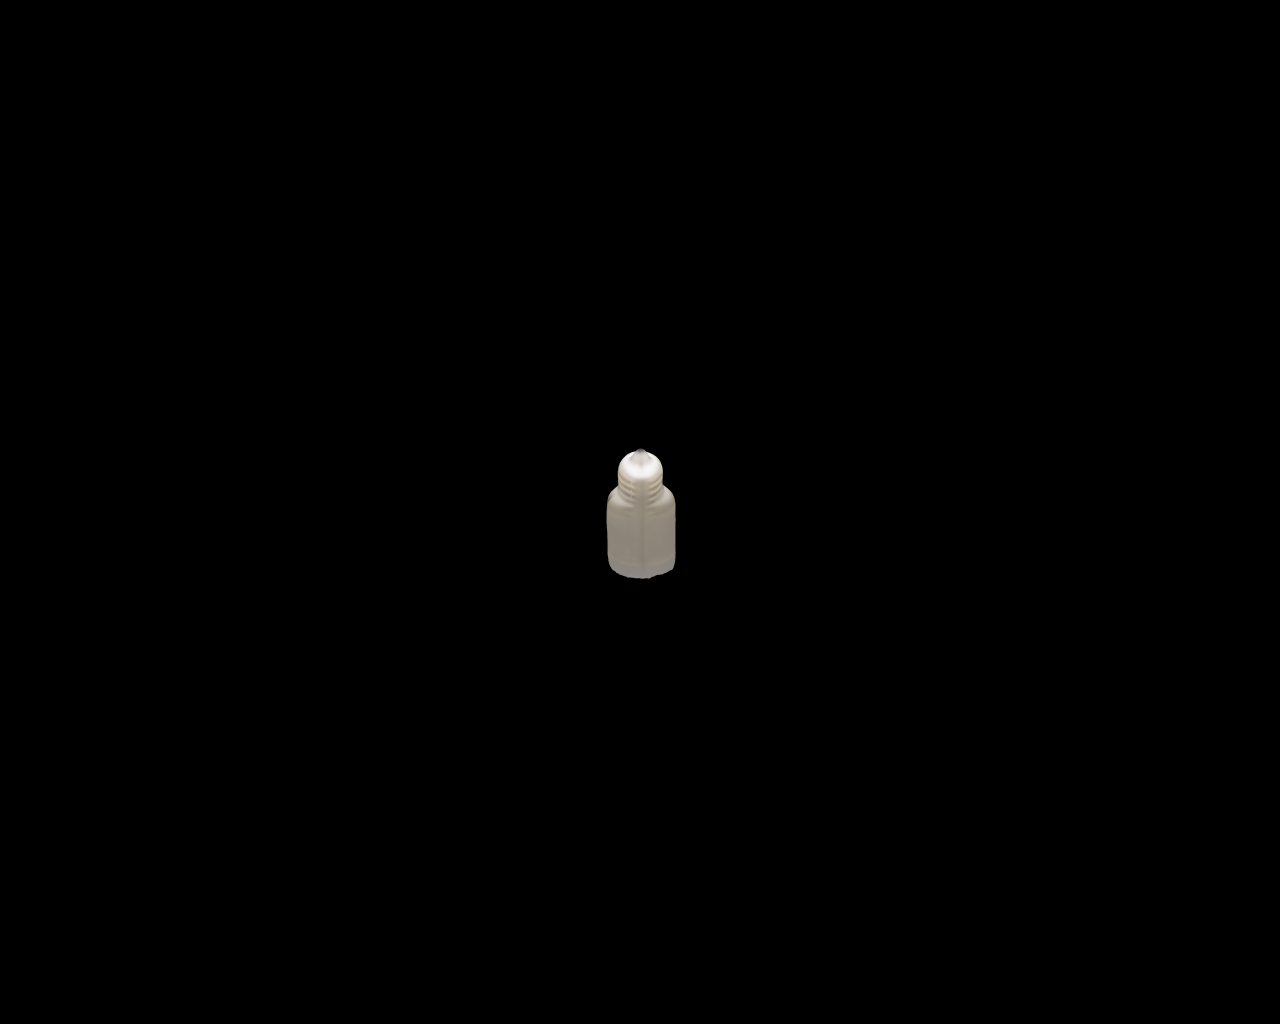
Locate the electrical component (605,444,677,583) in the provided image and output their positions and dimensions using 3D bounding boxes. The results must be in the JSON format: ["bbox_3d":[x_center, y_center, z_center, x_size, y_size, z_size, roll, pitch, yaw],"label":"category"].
[{"bbox_3d":[0.001,-0.003,0.650,0.043,0.080,0.043,0,28,0],"label":"electrical component"}]
